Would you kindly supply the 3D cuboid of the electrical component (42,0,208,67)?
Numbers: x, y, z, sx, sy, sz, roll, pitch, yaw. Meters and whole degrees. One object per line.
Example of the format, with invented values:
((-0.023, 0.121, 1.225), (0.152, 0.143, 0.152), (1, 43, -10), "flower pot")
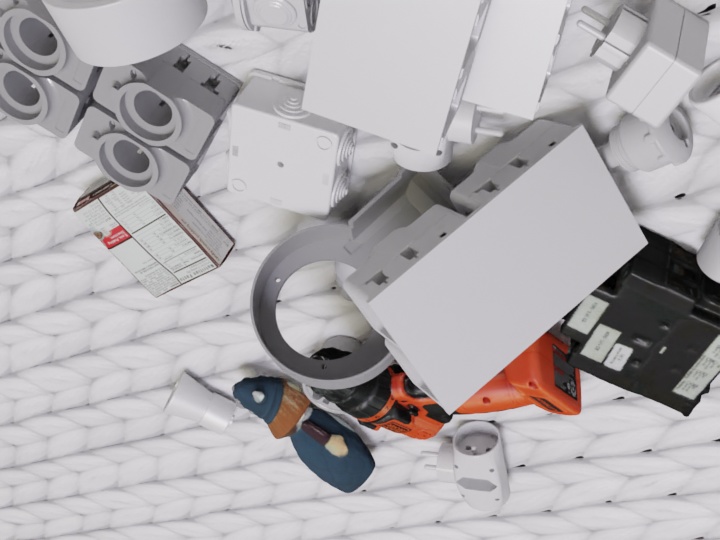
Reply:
((-0.157, -0.182, 0.740), (0.108, 0.108, 0.060), (3, 136, 21), "electrical component")

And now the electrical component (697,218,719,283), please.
((0.265, -0.024, 0.745), (0.040, 0.040, 0.078), (21, 134, 5), "electrical component")

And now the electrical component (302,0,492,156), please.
((0.028, -0.155, 0.625), (0.089, 0.061, 0.150), (20, 134, 6), "electrical component")

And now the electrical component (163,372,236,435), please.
((-0.156, 0.135, 1.063), (0.065, 0.044, 0.044), (28, 135, -9), "electrical component")

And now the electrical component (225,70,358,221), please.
((-0.052, -0.092, 0.812), (0.100, 0.048, 0.099), (17, 134, 8), "electrical component")

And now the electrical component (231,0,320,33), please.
((-0.052, -0.195, 0.701), (0.051, 0.080, 0.080), (9, 132, 8), "electrical component")

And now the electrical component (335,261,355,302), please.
((0.000, 0.000, 0.876), (0.043, 0.043, 0.062), (24, 136, 2), "electrical component")

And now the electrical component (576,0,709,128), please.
((0.169, -0.139, 0.666), (0.077, 0.065, 0.047), (29, 134, -4), "electrical component")

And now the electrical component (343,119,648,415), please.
((0.093, -0.006, 0.746), (0.105, 0.186, 0.060), (54, 171, -25), "electrical component")

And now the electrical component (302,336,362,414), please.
((-0.018, 0.092, 0.962), (0.055, 0.047, 0.055), (12, 133, 13), "electrical component")

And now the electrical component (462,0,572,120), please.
((0.088, -0.181, 0.665), (0.089, 0.061, 0.150), (18, 134, 8), "electrical component")

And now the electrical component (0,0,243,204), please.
((-0.199, -0.142, 0.822), (0.186, 0.060, 0.105), (32, 134, -6), "electrical component")

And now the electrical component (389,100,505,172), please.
((0.062, -0.109, 0.752), (0.079, 0.044, 0.077), (11, 133, 14), "electrical component")

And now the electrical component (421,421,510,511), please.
((0.095, 0.179, 0.994), (0.079, 0.043, 0.077), (3, 130, 22), "electrical component")

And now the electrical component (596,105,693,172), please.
((0.188, -0.086, 0.721), (0.048, 0.048, 0.062), (46, 138, -19), "electrical component")

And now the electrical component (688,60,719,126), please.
((0.247, -0.100, 0.686), (0.065, 0.044, 0.044), (42, 132, -22), "electrical component")
